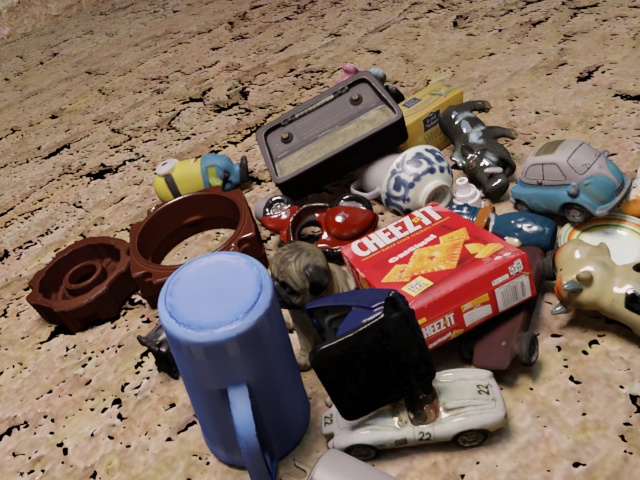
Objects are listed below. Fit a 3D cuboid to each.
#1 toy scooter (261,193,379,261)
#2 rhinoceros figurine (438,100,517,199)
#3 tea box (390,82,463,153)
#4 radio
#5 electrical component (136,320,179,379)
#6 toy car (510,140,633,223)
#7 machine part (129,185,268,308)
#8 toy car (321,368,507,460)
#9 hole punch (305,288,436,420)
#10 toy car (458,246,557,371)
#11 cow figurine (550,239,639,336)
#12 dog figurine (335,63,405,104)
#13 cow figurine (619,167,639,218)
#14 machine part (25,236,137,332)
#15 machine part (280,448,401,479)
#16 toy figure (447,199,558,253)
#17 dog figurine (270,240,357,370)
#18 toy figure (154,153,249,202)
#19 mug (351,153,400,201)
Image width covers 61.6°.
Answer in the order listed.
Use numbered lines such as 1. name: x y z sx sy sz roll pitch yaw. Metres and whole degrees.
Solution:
1. toy scooter: -0.002 -0.002 0.821 0.184 0.075 0.135 1 62 3
2. rhinoceros figurine: 0.261 -0.152 0.885 0.112 0.073 0.190 -8 57 -21
3. tea box: 0.181 -0.203 0.974 0.170 0.098 0.068 -35 45 -19
4. radio: 0.016 -0.172 0.886 0.230 0.073 0.131 -27 60 3
5. electrical component: -0.182 0.122 0.738 0.048 0.074 0.119 21 56 33
6. toy car: 0.352 -0.094 0.776 0.109 0.102 0.162 -39 29 -24
7. machine part: -0.197 0.008 0.862 0.201 0.087 0.201 -20 42 -4
8. toy car: 0.100 0.189 0.592 0.202 0.056 0.073 -10 42 6
9. hole punch: 0.051 0.109 0.568 0.116 0.142 0.092 -24 26 2
10. toy car: 0.239 0.084 0.670 0.089 0.053 0.202 -3 41 37
11. cow figurine: 0.358 0.069 0.616 0.127 0.085 0.195 -36 58 -21
12. dog figurine: 0.054 -0.215 1.029 0.109 0.191 0.219 30 92 35
13. cow figurine: 0.507 -0.078 0.757 0.167 0.068 0.098 -3 43 13
14. machine part: -0.379 0.066 0.874 0.179 0.055 0.179 -9 40 8
15. machine part: 0.070 0.265 0.503 0.244 0.079 0.079 14 49 30
16. toy figure: 0.256 -0.018 0.772 0.155 0.057 0.064 14 18 32
17. dog figurine: -0.007 0.048 0.681 0.121 0.190 0.172 -18 39 -3
18. toy figure: -0.222 -0.115 1.009 0.180 0.082 0.089 -6 83 -1
19. mug: 0.097 -0.102 0.908 0.109 0.080 0.107 -39 35 -17
